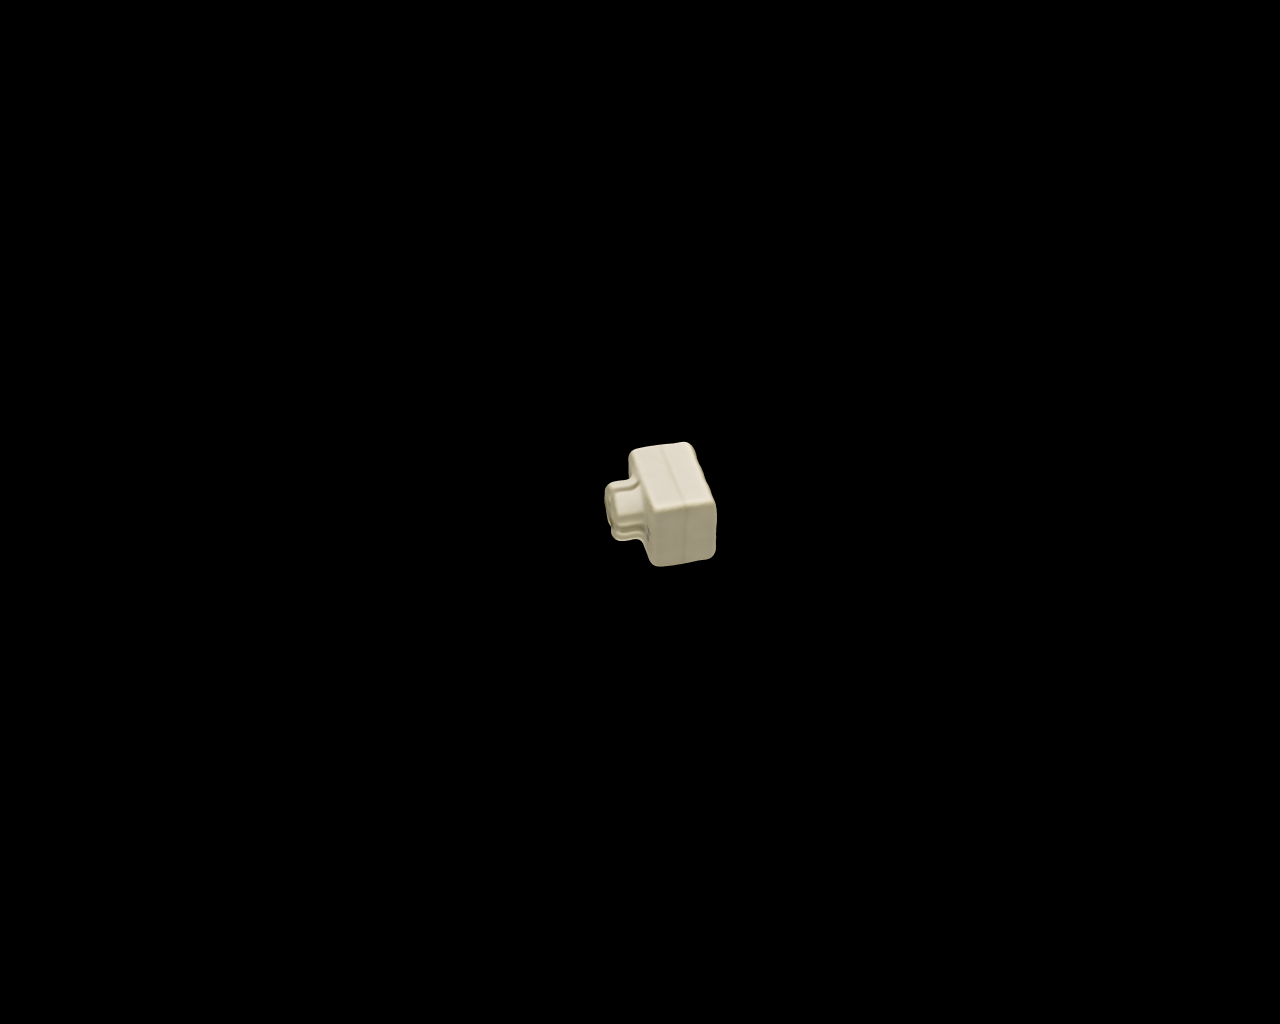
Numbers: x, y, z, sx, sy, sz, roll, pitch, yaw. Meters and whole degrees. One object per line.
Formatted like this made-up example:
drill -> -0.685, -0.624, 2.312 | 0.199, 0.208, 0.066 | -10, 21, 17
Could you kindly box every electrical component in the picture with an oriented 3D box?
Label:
electrical component -> 0.001, -0.003, 0.650 | 0.077, 0.047, 0.066 | -8, 40, -10
